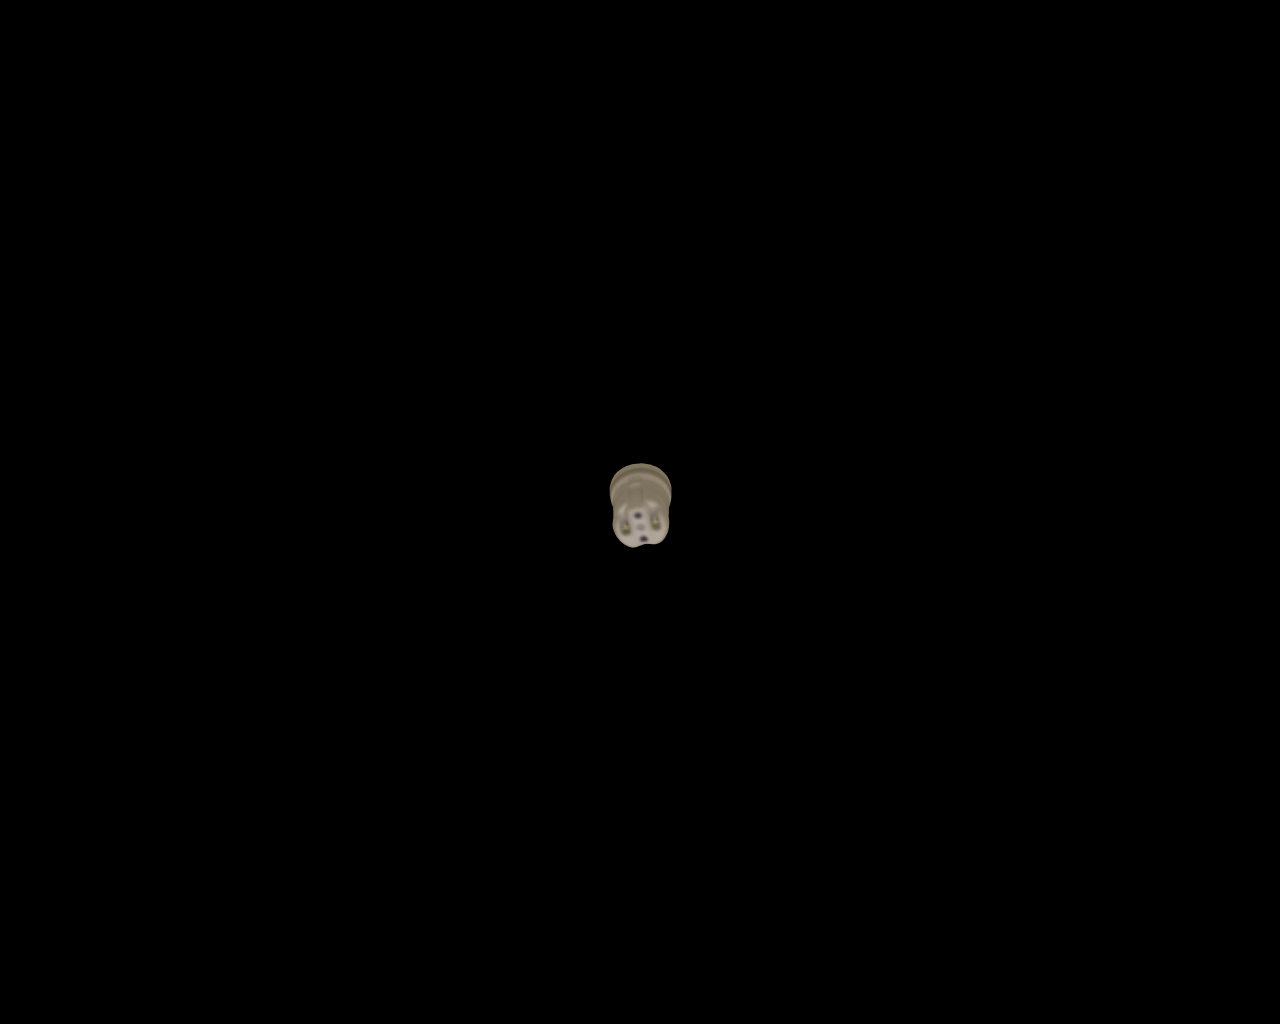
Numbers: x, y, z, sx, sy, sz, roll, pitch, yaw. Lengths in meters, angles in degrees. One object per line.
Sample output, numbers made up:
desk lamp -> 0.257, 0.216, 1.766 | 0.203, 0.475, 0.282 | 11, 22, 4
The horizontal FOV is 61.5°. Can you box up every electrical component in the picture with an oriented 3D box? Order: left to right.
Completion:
electrical component -> 0.001, -0.003, 0.650 | 0.040, 0.040, 0.046 | 0, 34, 0
